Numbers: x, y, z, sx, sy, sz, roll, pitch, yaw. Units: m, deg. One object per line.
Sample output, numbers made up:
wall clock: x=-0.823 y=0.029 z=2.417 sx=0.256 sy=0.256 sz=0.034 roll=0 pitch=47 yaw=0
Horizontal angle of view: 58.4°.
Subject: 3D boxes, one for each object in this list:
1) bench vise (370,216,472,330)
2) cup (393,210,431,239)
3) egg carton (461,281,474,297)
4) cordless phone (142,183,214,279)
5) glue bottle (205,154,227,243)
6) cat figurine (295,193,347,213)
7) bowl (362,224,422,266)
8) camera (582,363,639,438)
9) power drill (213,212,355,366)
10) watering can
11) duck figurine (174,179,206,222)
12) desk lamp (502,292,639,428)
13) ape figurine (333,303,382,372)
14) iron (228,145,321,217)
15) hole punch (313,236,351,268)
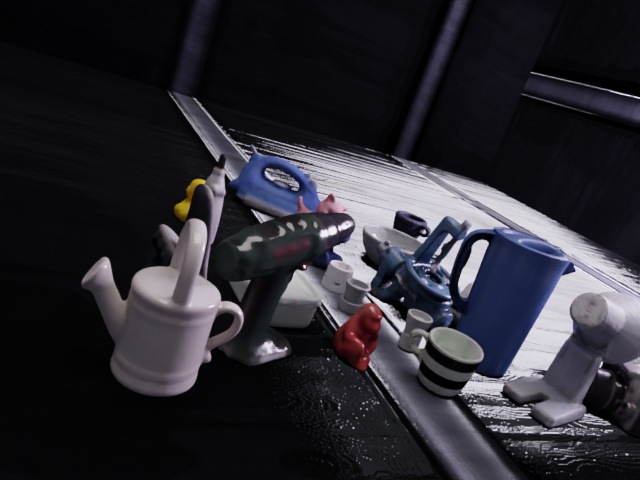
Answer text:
bench vise: x=0.189 y=0.039 z=1.093 sx=0.206 sy=0.220 sz=0.122 roll=28 pitch=19 yaw=25
cup: x=0.240 y=-0.015 z=1.531 sx=0.092 sy=0.095 sz=0.117 roll=3 pitch=24 yaw=-44
egg carton: x=0.364 y=0.136 z=1.249 sx=0.107 sy=0.069 sz=0.151 roll=28 pitch=19 yaw=25
cordless phone: x=-0.194 y=-0.006 z=0.856 sx=0.094 sy=0.185 sz=0.147 roll=8 pitch=20 yaw=-34
glue bottle: x=-0.208 y=-0.083 z=1.100 sx=0.037 sy=0.173 sz=0.078 roll=7 pitch=21 yaw=-36
cat figurine: x=-0.002 y=-0.064 z=1.371 sx=0.128 sy=0.118 sz=0.067 roll=18 pitch=17 yaw=-7
bowl: x=0.168 y=0.029 z=1.350 sx=0.167 sy=0.075 sz=0.167 roll=18 pitch=17 yaw=-6
camera: x=0.510 y=0.251 z=1.000 sx=0.137 sy=0.101 sz=0.143 roll=21 pitch=17 yaw=2
power drill: x=-0.056 y=0.058 z=0.776 sx=0.075 sy=0.208 sz=0.230 roll=31 pitch=20 yaw=32
watering can: x=-0.171 y=0.067 z=0.641 sx=0.173 sy=0.194 sz=0.100 roll=6 pitch=22 yaw=-39
duck figurine: x=-0.258 y=-0.083 z=1.196 sx=0.078 sy=0.086 sz=0.104 roll=13 pitch=18 yaw=-23
desk lamp: x=0.430 y=0.181 z=0.933 sx=0.204 sy=0.213 sz=0.117 roll=4 pitch=23 yaw=-43
ape figurine: x=0.065 y=0.138 z=0.863 sx=0.078 sy=0.092 sz=0.075 roll=2 pitch=24 yaw=-45
iron: x=-0.091 y=-0.136 z=1.451 sx=0.258 sy=0.141 sz=0.119 roll=21 pitch=17 yaw=4
hole punch: x=0.011 y=0.004 z=1.219 sx=0.101 sy=0.091 sz=0.109 roll=20 pitch=17 yaw=1
